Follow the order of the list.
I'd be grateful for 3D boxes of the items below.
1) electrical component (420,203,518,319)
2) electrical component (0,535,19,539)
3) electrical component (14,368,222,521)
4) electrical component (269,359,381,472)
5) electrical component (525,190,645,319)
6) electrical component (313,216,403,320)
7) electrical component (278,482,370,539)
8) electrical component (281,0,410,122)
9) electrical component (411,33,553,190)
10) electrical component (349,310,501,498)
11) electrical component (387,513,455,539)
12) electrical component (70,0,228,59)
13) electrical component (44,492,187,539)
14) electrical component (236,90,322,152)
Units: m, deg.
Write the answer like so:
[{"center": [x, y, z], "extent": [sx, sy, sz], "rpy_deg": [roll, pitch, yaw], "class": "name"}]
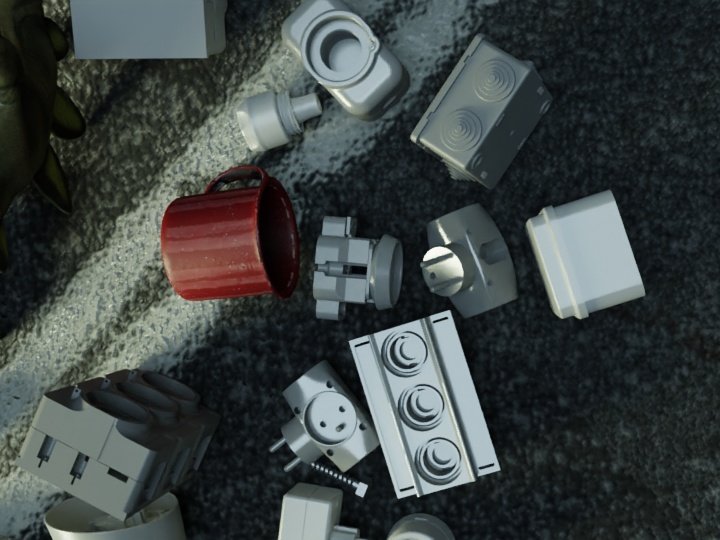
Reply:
[{"center": [0.073, -0.003, 0.793], "extent": [0.043, 0.079, 0.077], "rpy_deg": [-24, 86, 43], "class": "electrical component"}, {"center": [-0.328, 0.312, 0.875], "extent": [0.105, 0.060, 0.186], "rpy_deg": [11, 93, 10], "class": "electrical component"}, {"center": [-0.172, 0.120, 0.799], "extent": [0.089, 0.150, 0.061], "rpy_deg": [25, 96, 9], "class": "electrical component"}, {"center": [-0.034, 0.123, 0.827], "extent": [0.079, 0.044, 0.077], "rpy_deg": [-39, 84, 6], "class": "electrical component"}, {"center": [0.155, -0.009, 0.759], "extent": [0.057, 0.113, 0.078], "rpy_deg": [-18, 88, 7], "class": "electrical component"}, {"center": [0.000, 0.000, 0.815], "extent": [0.057, 0.058, 0.078], "rpy_deg": [5, 92, 13], "class": "electrical component"}, {"center": [-0.022, 0.214, 0.826], "extent": [0.076, 0.047, 0.083], "rpy_deg": [7, 92, 10], "class": "electrical component"}, {"center": [-0.011, -0.162, 0.813], "extent": [0.054, 0.059, 0.095], "rpy_deg": [-43, 84, 8], "class": "electrical component"}, {"center": [0.091, -0.110, 0.777], "extent": [0.048, 0.100, 0.099], "rpy_deg": [36, 97, 21], "class": "electrical component"}, {"center": [0.050, 0.099, 0.804], "extent": [0.079, 0.063, 0.121], "rpy_deg": [-18, 88, 10], "class": "electrical component"}, {"center": [0.044, 0.217, 0.814], "extent": [0.055, 0.047, 0.055], "rpy_deg": [0, 91, 10], "class": "electrical component"}, {"center": [-0.164, -0.258, 0.819], "extent": [0.105, 0.060, 0.186], "rpy_deg": [2, 107, 10], "class": "electrical component"}, {"center": [-0.186, 0.203, 0.831], "extent": [0.099, 0.099, 0.064], "rpy_deg": [-17, 94, 10], "class": "electrical component"}, {"center": [-0.061, -0.119, 0.831], "extent": [0.062, 0.043, 0.043], "rpy_deg": [-17, 88, 9], "class": "electrical component"}]
